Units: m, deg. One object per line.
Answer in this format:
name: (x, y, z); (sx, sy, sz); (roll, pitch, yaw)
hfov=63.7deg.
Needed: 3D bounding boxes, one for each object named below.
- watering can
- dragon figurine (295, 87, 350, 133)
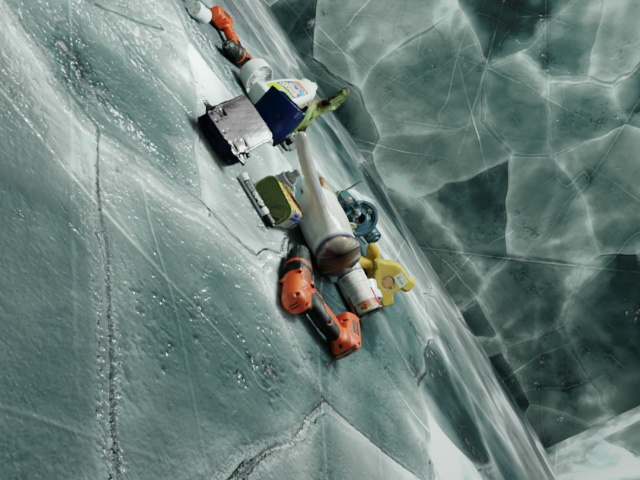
watering can: (0.003, -0.056, 1.117); (0.340, 0.104, 0.229); (77, -10, -59)
dragon figurine: (-0.016, -0.461, 1.739); (0.122, 0.241, 0.413); (62, 12, -5)
